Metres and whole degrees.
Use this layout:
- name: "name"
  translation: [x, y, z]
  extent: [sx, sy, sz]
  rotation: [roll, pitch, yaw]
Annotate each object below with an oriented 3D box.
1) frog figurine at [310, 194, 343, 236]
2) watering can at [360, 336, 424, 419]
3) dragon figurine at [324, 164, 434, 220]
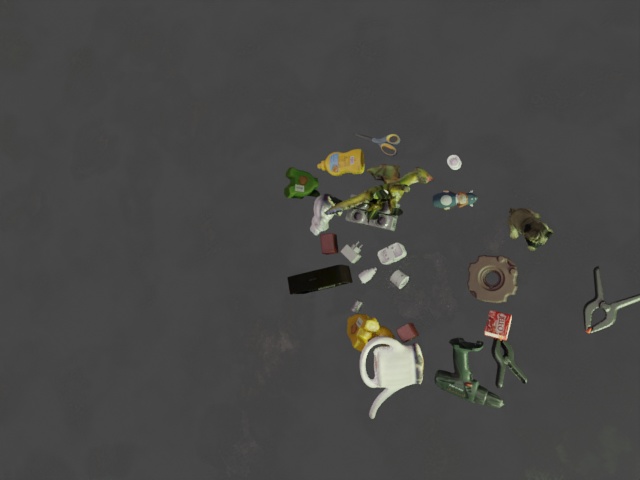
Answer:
- name: "frog figurine"
  translation: [0.006, -0.102, 2.035]
  extent: [0.157, 0.121, 0.141]
  rotation: [-38, 37, 23]
- name: "watering can"
  translation: [0.257, 0.484, 1.827]
  extent: [0.224, 0.106, 0.341]
  rotation: [-6, 113, 2]
- name: "dragon figurine"
  translation: [0.220, -0.199, 1.934]
  extent: [0.410, 0.119, 0.249]
  rotation: [-6, 37, 10]
